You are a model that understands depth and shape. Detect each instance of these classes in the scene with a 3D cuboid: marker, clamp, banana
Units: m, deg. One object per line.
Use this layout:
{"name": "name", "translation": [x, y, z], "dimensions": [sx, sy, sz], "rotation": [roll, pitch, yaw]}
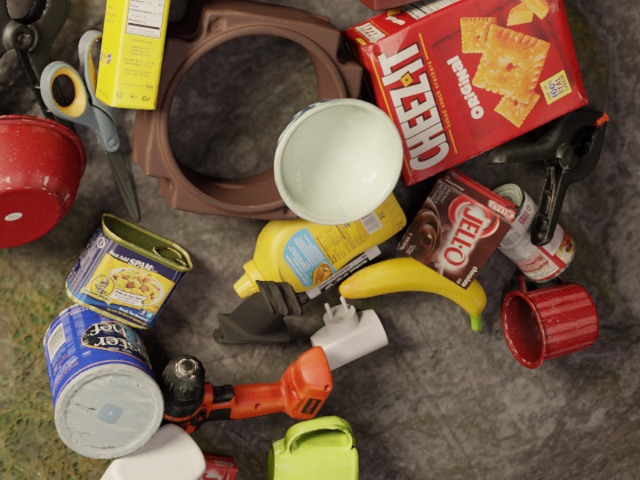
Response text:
{"name": "marker", "translation": [0.012, 0.040, 1.168], "dimensions": [0.121, 0.020, 0.020], "rotation": [-34, 120, -1]}
{"name": "clamp", "translation": [0.247, -0.091, 1.144], "dimensions": [0.171, 0.039, 0.120], "rotation": [-53, 123, -24]}
{"name": "clamp", "translation": [-0.278, -0.176, 0.934], "dimensions": [0.164, 0.036, 0.210], "rotation": [-8, 115, -45]}
{"name": "banana", "translation": [0.116, 0.053, 1.194], "dimensions": [0.197, 0.037, 0.069], "rotation": [16, 93, -26]}

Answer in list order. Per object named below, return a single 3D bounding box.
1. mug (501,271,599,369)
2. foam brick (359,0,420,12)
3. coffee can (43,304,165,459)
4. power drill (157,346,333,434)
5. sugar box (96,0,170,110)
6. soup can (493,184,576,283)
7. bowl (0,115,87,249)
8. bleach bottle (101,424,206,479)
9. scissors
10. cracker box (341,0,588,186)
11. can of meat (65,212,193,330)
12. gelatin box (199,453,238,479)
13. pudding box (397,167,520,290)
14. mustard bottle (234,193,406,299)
{"name": "mug", "translation": [0.266, 0.084, 1.244], "dimensions": [0.081, 0.093, 0.117], "rotation": [-13, 82, -19]}
{"name": "foam brick", "translation": [0.076, -0.259, 1.032], "dimensions": [0.078, 0.051, 0.053], "rotation": [-16, 119, -12]}
{"name": "coffee can", "translation": [-0.218, 0.136, 1.062], "dimensions": [0.102, 0.140, 0.103], "rotation": [-8, 116, -16]}
{"name": "power drill", "translation": [-0.086, 0.158, 1.125], "dimensions": [0.187, 0.057, 0.185], "rotation": [-5, 154, -18]}
{"name": "sugar box", "translation": [-0.161, -0.206, 0.934], "dimensions": [0.048, 0.093, 0.176], "rotation": [2, 101, -22]}
{"name": "soup can", "translation": [0.229, -0.007, 1.192], "dimensions": [0.102, 0.068, 0.068], "rotation": [39, 97, -29]}
{"name": "bowl", "translation": [-0.283, -0.040, 0.964], "dimensions": [0.162, 0.055, 0.162], "rotation": [-19, 151, -11]}
{"name": "bleach bottle", "translation": [-0.213, 0.290, 1.133], "dimensions": [0.102, 0.068, 0.251], "rotation": [-29, 164, -43]}
{"name": "scissors", "translation": [-0.215, -0.095, 1.008], "dimensions": [0.096, 0.016, 0.202], "rotation": [-27, 126, -44]}
{"name": "cracker box", "translation": [0.151, -0.174, 1.086], "dimensions": [0.213, 0.072, 0.164], "rotation": [-25, 119, -6]}
{"name": "can of meat", "translation": [-0.193, 0.034, 1.073], "dimensions": [0.102, 0.057, 0.084], "rotation": [27, 105, -27]}
{"name": "gelatin box", "translation": [-0.143, 0.286, 1.222], "dimensions": [0.073, 0.030, 0.089], "rotation": [15, 109, -25]}
{"name": "pudding box", "translation": [0.146, -0.012, 1.135], "dimensions": [0.090, 0.039, 0.114], "rotation": [32, 135, 4]}
{"name": "mustard bottle", "translation": [-0.008, 0.001, 1.119], "dimensions": [0.191, 0.058, 0.096], "rotation": [-35, 135, -1]}
